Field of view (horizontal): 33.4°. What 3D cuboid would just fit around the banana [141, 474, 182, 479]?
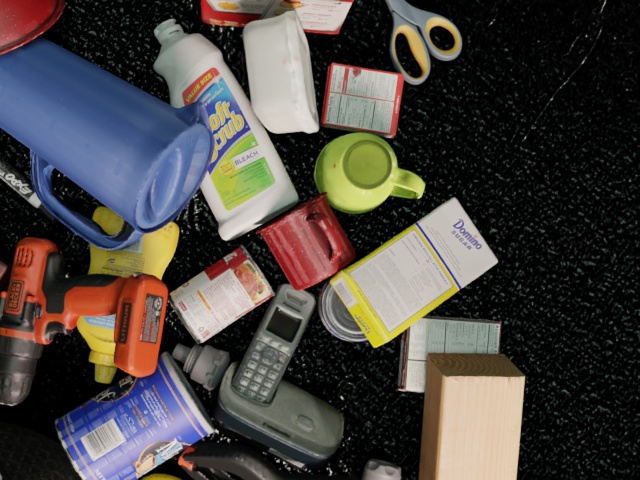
[{"bbox_3d":[-0.139,0.329,1.190,0.069,0.037,0.198,-40,90,1],"label":"banana"}]

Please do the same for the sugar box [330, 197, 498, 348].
[{"bbox_3d":[0.107,0.035,1.200,0.176,0.048,0.093,-32,87,-28],"label":"sugar box"}]

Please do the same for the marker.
[{"bbox_3d":[-0.338,-0.062,1.205,0.121,0.020,0.020,41,84,-1],"label":"marker"}]

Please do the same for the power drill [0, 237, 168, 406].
[{"bbox_3d":[-0.261,0.095,1.132,0.188,0.057,0.184,6,86,22],"label":"power drill"}]

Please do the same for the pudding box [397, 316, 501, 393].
[{"bbox_3d":[0.149,0.133,1.226,0.113,0.039,0.090,5,86,-6],"label":"pudding box"}]

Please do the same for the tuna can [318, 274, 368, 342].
[{"bbox_3d":[0.042,0.074,1.222,0.086,0.034,0.086,0,86,-5],"label":"tuna can"}]

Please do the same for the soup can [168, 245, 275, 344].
[{"bbox_3d":[-0.111,0.062,1.193,0.102,0.068,0.068,-34,90,-6],"label":"soup can"}]

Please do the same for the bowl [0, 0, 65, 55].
[{"bbox_3d":[-0.360,-0.254,1.146,0.162,0.162,0.055,-21,128,-6],"label":"bowl"}]

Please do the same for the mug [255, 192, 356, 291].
[{"bbox_3d":[-0.008,0.001,1.185,0.093,0.117,0.081,-32,95,-26],"label":"mug"}]

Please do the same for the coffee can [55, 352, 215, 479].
[{"bbox_3d":[-0.200,0.201,1.158,0.140,0.103,0.103,-32,90,-6],"label":"coffee can"}]

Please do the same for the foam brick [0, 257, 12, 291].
[{"bbox_3d":[-0.386,0.030,1.178,0.078,0.053,0.051,33,84,-1],"label":"foam brick"}]

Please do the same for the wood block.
[{"bbox_3d":[0.162,0.235,1.171,0.090,0.090,0.206,2,100,-6],"label":"wood block"}]

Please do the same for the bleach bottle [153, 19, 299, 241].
[{"bbox_3d":[-0.124,-0.131,1.208,0.102,0.068,0.251,-29,86,-3],"label":"bleach bottle"}]

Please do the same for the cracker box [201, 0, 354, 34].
[{"bbox_3d":[-0.045,-0.285,1.147,0.164,0.214,0.072,4,86,-5],"label":"cracker box"}]

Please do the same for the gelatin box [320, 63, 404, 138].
[{"bbox_3d":[0.048,-0.162,1.240,0.089,0.030,0.073,8,87,-4],"label":"gelatin box"}]

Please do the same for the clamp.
[{"bbox_3d":[-0.053,0.271,1.164,0.210,0.165,0.036,29,42,4],"label":"clamp"}]

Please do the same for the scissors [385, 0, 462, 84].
[{"bbox_3d":[0.106,-0.285,1.260,0.096,0.016,0.202,-13,88,-7],"label":"scissors"}]

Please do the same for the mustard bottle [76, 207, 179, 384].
[{"bbox_3d":[-0.222,0.064,1.187,0.096,0.058,0.191,11,85,0],"label":"mustard bottle"}]

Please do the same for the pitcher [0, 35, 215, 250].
[{"bbox_3d":[-0.249,-0.112,1.142,0.243,0.145,0.149,32,52,15],"label":"pitcher"}]
